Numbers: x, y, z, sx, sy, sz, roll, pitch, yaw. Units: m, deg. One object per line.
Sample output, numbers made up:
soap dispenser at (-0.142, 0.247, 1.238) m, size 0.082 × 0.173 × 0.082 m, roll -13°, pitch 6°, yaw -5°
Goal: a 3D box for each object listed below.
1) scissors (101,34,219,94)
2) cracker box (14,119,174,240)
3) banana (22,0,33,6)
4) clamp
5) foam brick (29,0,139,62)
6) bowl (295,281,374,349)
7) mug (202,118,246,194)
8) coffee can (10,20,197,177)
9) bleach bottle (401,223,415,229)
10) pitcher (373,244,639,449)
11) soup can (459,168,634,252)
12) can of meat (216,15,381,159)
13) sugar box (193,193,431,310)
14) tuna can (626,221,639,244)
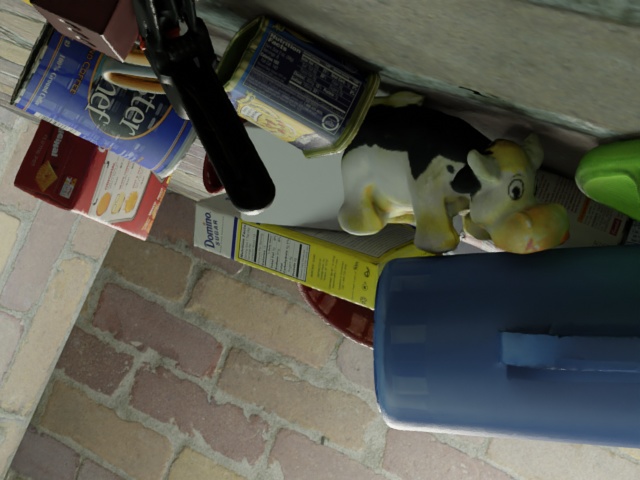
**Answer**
scissors at (-0.077, -0.125, 0.753) m, size 0.202 × 0.016 × 0.096 m, roll 5°, pitch 161°, yaw 25°
cracker box at (-0.202, -0.098, 1.052) m, size 0.072 × 0.164 × 0.213 m, roll 21°, pitch 177°, yaw 11°
banana at (-0.209, -0.180, 0.753) m, size 0.197 × 0.037 × 0.070 m, roll 28°, pitch 147°, yaw -36°
clamp at (-0.083, -0.119, 0.621) m, size 0.210 × 0.036 × 0.164 m, roll -129°, pitch 20°, yaw -61°
foam brick at (-0.147, -0.156, 0.694) m, size 0.053 × 0.051 × 0.078 m, roll 24°, pitch 177°, yaw 2°
bowl at (0.060, 0.038, 0.973) m, size 0.162 × 0.055 × 0.162 m, roll 20°, pitch 146°, yaw 14°
mug at (-0.050, -0.081, 1.031) m, size 0.081 × 0.093 × 0.117 m, roll 20°, pitch 143°, yaw -29°
coffee can at (-0.171, -0.128, 0.889) m, size 0.140 × 0.103 × 0.103 m, roll 25°, pitch 177°, yaw -21°
bleach bottle at (0.079, -0.038, 0.919) m, size 0.250 × 0.068 × 0.103 m, roll 23°, pitch 177°, yaw -16°
pitcher at (0.156, 0.063, 0.642) m, size 0.243 × 0.145 × 0.149 m, roll -1°, pitch 133°, yaw 10°
soup can at (0.154, -0.012, 0.730) m, size 0.102 × 0.068 × 0.068 m, roll 23°, pitch 177°, yaw 9°
can of meat at (-0.021, -0.098, 0.688) m, size 0.084 × 0.057 × 0.102 m, roll 27°, pitch 174°, yaw -15°
sugar box at (-0.006, 0.001, 0.855) m, size 0.176 × 0.048 × 0.093 m, roll 16°, pitch -159°, yaw 31°
tuna can at (0.251, 0.014, 0.747) m, size 0.086 × 0.034 × 0.086 m, roll 24°, pitch 177°, yaw 1°
